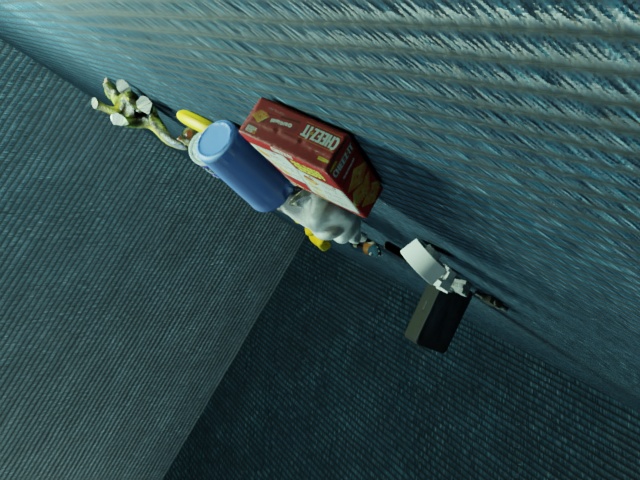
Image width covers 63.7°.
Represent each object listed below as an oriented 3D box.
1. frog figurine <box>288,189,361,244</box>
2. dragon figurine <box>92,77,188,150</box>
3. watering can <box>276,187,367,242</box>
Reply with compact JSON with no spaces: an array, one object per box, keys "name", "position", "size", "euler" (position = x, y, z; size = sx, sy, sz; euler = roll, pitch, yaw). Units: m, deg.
[{"name":"frog figurine","position":[0.039,-0.047,0.981],"size":[0.122,0.157,0.140],"euler":[-15,31,43]},{"name":"dragon figurine","position":[-0.525,-0.370,1.568],"size":[0.411,0.122,0.243],"euler":[38,5,6]},{"name":"watering can","position":[0.004,-0.069,1.381],"size":[0.226,0.104,0.344],"euler":[30,0,22]}]
